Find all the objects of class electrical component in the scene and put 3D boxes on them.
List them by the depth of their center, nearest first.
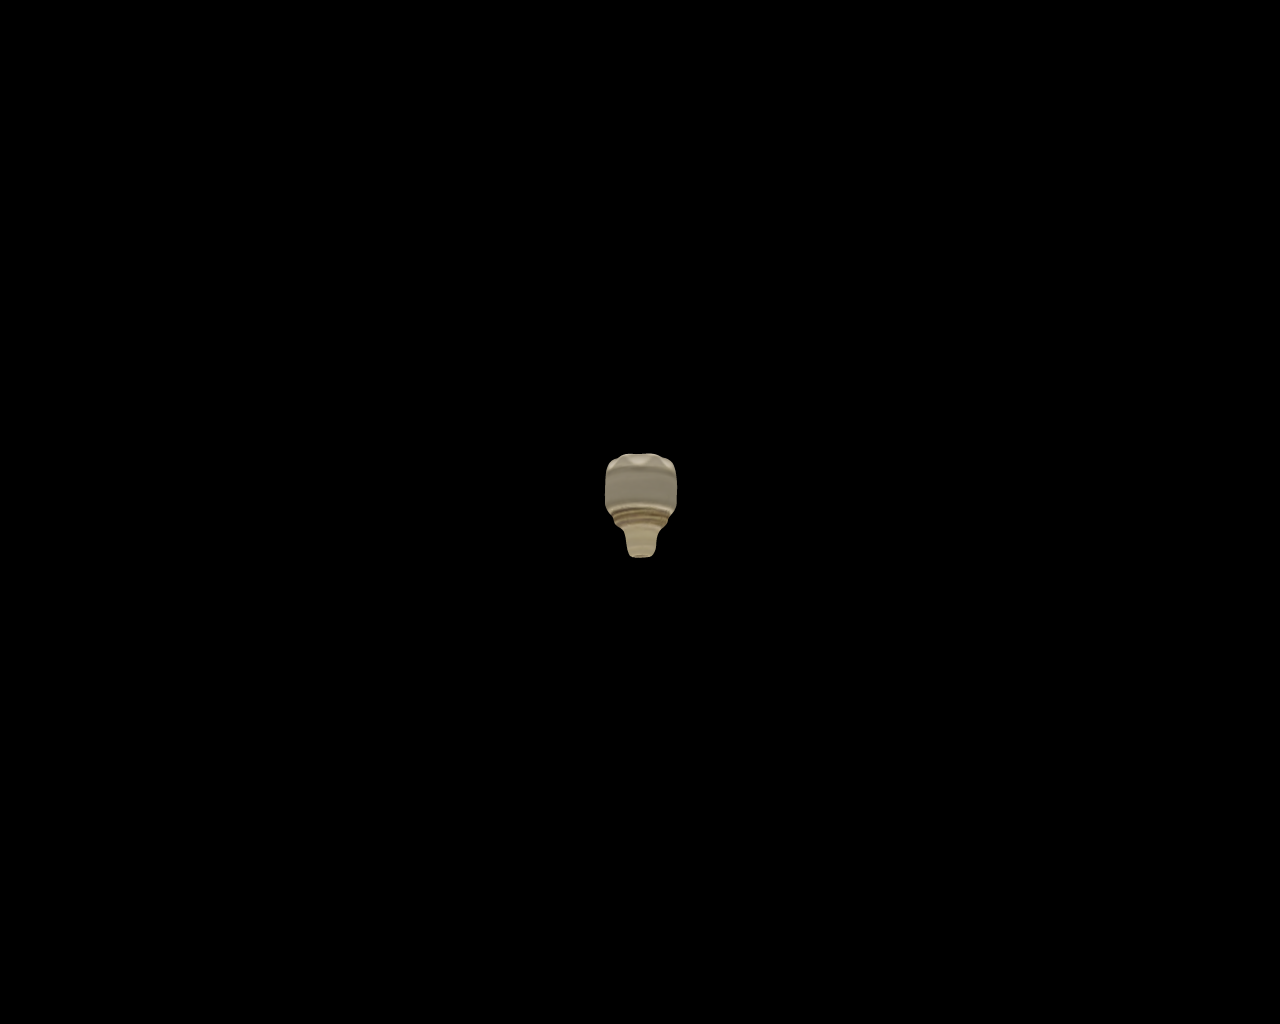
[{"bbox_3d":[0.001,-0.003,0.650,0.043,0.062,0.043,0,-12,0],"label":"electrical component"}]
